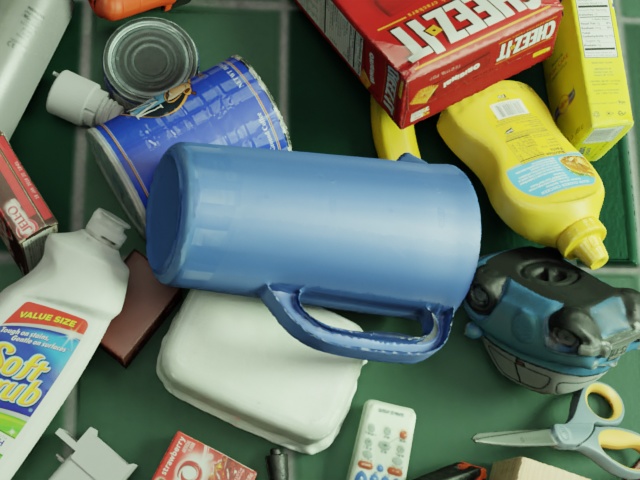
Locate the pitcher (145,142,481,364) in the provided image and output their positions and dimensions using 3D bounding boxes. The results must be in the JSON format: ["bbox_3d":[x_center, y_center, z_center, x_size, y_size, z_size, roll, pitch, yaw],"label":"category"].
[{"bbox_3d":[-0.005,0.001,0.827,0.242,0.149,0.145,6,106,-24],"label":"pitcher"}]

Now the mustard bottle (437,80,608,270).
[{"bbox_3d":[0.184,-0.052,0.908,0.096,0.058,0.192,-14,55,-25],"label":"mustard bottle"}]

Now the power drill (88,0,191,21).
[{"bbox_3d":[-0.158,-0.294,0.959,0.184,0.057,0.188,-27,74,-31],"label":"power drill"}]

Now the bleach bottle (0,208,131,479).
[{"bbox_3d":[-0.230,0.083,0.811,0.102,0.068,0.251,33,92,-9],"label":"bleach bottle"}]

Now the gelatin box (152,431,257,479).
[{"bbox_3d":[-0.102,0.209,0.850,0.073,0.030,0.089,28,73,2],"label":"gelatin box"}]

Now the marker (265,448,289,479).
[{"bbox_3d":[-0.029,0.228,0.858,0.020,0.020,0.121,-6,75,-8],"label":"marker"}]

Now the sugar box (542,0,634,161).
[{"bbox_3d":[0.233,-0.168,0.960,0.048,0.093,0.176,-6,75,-9],"label":"sugar box"}]

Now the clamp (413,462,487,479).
[{"bbox_3d":[0.057,0.250,0.824,0.164,0.036,0.209,49,65,-30],"label":"clamp"}]

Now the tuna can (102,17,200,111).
[{"bbox_3d":[-0.149,-0.153,0.943,0.086,0.034,0.086,2,74,-6],"label":"tuna can"}]

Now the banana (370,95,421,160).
[{"bbox_3d":[0.079,-0.123,0.959,0.069,0.037,0.198,11,74,-2],"label":"banana"}]

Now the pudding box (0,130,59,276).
[{"bbox_3d":[-0.244,-0.025,0.855,0.039,0.114,0.090,-29,80,-17],"label":"pudding box"}]

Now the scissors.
[{"bbox_3d":[0.193,0.143,0.861,0.201,0.016,0.096,20,42,-27],"label":"scissors"}]

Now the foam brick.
[{"bbox_3d":[-0.155,0.057,0.875,0.051,0.053,0.078,36,75,4],"label":"foam brick"}]

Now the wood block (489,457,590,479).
[{"bbox_3d":[0.160,0.283,0.828,0.091,0.090,0.206,19,74,-1],"label":"wood block"}]

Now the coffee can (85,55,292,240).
[{"bbox_3d":[-0.109,-0.078,0.891,0.140,0.103,0.103,-30,80,-14],"label":"coffee can"}]

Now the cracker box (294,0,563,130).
[{"bbox_3d":[0.081,-0.220,0.938,0.164,0.072,0.214,-28,62,-16],"label":"cracker box"}]

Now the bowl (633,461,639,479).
[{"bbox_3d":[0.328,0.242,0.877,0.162,0.055,0.162,2,74,-7],"label":"bowl"}]
